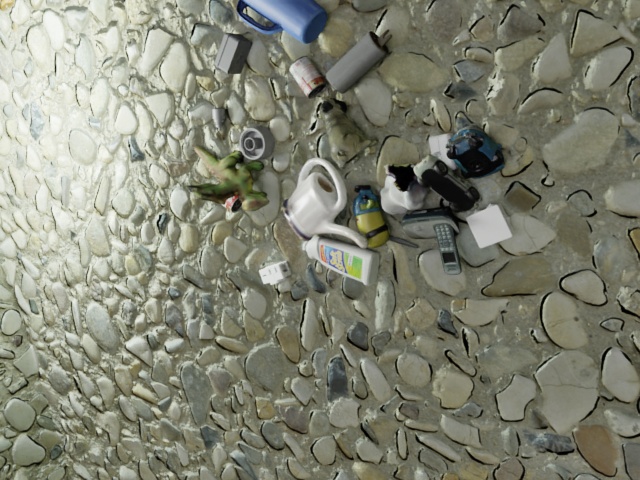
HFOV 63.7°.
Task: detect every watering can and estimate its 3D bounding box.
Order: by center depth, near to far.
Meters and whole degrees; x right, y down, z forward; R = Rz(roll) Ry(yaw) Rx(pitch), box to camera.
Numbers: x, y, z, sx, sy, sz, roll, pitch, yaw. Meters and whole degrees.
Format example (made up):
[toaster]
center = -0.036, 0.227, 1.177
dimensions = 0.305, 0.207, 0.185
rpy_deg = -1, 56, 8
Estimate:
[watering can]
center = 0.005, -0.075, 1.499
dimensions = 0.221, 0.104, 0.354
rpy_deg = -43, 56, 33

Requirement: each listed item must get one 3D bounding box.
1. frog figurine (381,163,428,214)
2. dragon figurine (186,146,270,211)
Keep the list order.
[frog figurine]
center = 0.227, -0.127, 1.402
dimensions = 0.139, 0.124, 0.155
rpy_deg = 43, 156, 32
[dragon figurine]
center = -0.313, -0.192, 1.613
dimensions = 0.413, 0.246, 0.120
rpy_deg = 25, 119, 21
